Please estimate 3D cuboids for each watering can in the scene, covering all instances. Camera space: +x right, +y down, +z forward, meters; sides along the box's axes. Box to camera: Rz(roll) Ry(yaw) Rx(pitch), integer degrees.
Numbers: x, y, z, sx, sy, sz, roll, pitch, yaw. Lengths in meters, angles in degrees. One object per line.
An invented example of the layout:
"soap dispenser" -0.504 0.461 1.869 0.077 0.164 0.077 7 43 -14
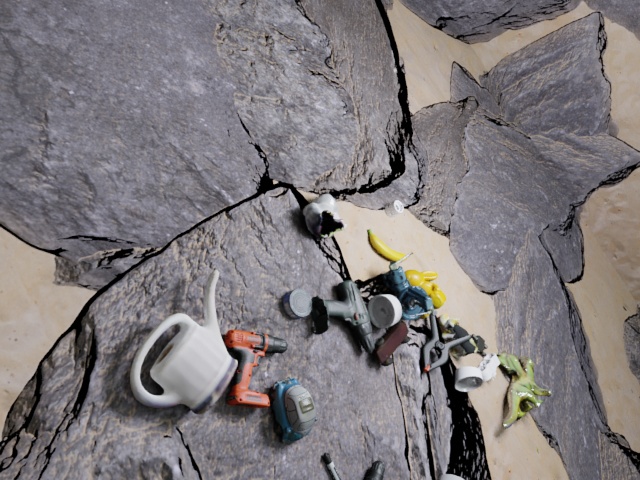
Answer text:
"watering can" -0.284 0.253 1.221 0.222 0.103 0.355 46 53 -15

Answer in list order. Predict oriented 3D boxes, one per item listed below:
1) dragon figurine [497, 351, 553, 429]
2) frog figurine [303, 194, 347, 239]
"dragon figurine" 0.766 0.563 2.032 0.412 0.120 0.246 -6 58 -45
"frog figurine" 0.005 -0.084 1.666 0.137 0.121 0.163 13 27 -28
